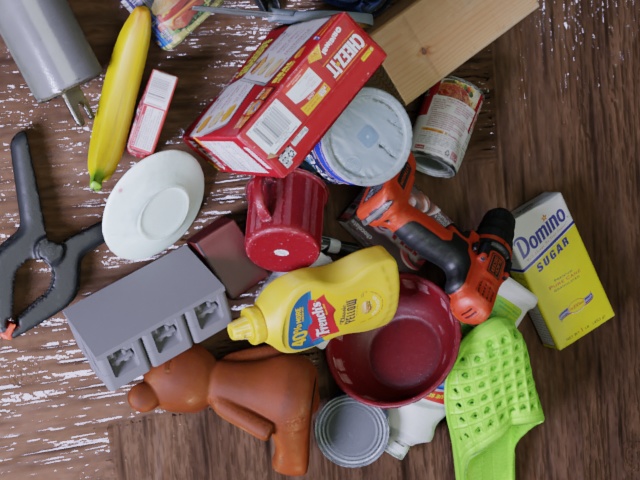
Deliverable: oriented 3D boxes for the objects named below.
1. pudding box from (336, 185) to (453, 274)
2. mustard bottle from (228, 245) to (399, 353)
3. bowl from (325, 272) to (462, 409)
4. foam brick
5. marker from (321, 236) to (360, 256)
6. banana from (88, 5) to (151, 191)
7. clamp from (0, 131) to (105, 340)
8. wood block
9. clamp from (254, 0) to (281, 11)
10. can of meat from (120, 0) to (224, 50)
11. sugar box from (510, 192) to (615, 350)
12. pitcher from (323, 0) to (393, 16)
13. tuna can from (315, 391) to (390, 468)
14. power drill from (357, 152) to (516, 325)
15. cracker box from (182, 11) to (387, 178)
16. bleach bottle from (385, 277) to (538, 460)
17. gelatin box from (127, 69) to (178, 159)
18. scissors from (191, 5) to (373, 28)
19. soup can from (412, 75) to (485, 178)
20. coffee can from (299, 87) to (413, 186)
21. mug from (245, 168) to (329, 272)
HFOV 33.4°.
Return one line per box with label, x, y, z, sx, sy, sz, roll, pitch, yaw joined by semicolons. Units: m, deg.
pudding box;0.088;-0.021;1.251;0.113;0.039;0.090;41;78;-18
mustard bottle;-0.009;0.072;1.146;0.191;0.058;0.096;-15;131;-23
bowl;0.090;0.121;1.225;0.162;0.162;0.055;-56;149;-9
foam brick;-0.103;0.019;1.178;0.051;0.053;0.078;-36;105;-14
marker;-0.008;0.002;1.229;0.121;0.020;0.020;13;89;-21
banana;-0.209;-0.144;1.115;0.037;0.070;0.198;14;86;-25
clamp;-0.291;0.001;1.116;0.164;0.036;0.210;35;78;-18
wood block;0.136;-0.246;1.228;0.206;0.090;0.091;-37;105;-14
clamp;-0.088;-0.315;1.151;0.171;0.120;0.039;38;55;3
can of meat;-0.157;-0.265;1.138;0.102;0.058;0.084;-45;109;-12
sugar box;0.289;0.038;1.326;0.093;0.048;0.176;-30;104;-15
pitcher;0.064;-0.379;1.181;0.145;0.149;0.242;36;77;7
tuna can;0.039;0.217;1.234;0.086;0.033;0.086;1;95;8
power drill;0.139;-0.019;1.197;0.187;0.057;0.184;39;41;-11
cracker box;-0.043;-0.145;1.103;0.072;0.214;0.164;42;79;-19
bleach bottle;0.155;0.151;1.277;0.102;0.068;0.251;33;85;-22
gelatin box;-0.179;-0.131;1.128;0.030;0.073;0.089;18;88;-11
scissors;-0.043;-0.243;1.169;0.201;0.096;0.016;1;93;-11
soup can;0.144;-0.131;1.243;0.068;0.069;0.102;26;77;-20
coffee can;0.026;-0.111;1.169;0.102;0.140;0.103;-1;94;-20
mug;-0.042;-0.026;1.139;0.117;0.093;0.081;58;27;-47
